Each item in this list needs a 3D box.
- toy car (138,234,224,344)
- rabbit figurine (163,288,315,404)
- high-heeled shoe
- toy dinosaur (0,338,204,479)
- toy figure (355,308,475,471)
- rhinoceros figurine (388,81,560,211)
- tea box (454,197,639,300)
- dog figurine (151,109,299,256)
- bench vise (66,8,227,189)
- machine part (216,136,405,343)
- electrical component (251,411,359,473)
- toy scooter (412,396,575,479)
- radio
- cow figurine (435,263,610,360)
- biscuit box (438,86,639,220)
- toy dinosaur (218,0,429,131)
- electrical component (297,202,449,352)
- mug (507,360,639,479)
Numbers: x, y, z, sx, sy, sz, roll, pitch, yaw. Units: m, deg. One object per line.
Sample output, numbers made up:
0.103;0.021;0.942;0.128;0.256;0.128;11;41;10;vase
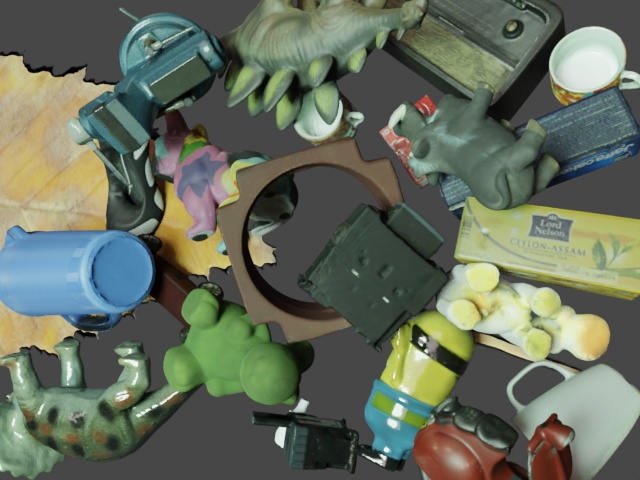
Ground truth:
-0.211;0.067;0.768;0.202;0.053;0.089;34;116;28;toy car
-0.081;0.149;0.629;0.170;0.159;0.121;16;79;49;rabbit figurine
-0.300;-0.081;0.786;0.086;0.145;0.248;17;86;28;high-heeled shoe
-0.318;0.244;0.757;0.405;0.131;0.192;0;97;19;toy dinosaur
0.105;0.161;0.586;0.089;0.082;0.180;20;82;7;toy figure
0.147;-0.094;0.544;0.112;0.073;0.190;-45;45;6;rhinoceros figurine
0.233;0.008;0.543;0.170;0.098;0.068;10;85;25;tea box
-0.142;-0.103;0.740;0.191;0.108;0.219;-31;66;18;dog figurine
-0.223;-0.211;0.699;0.223;0.128;0.241;-38;38;17;bench vise
-0.001;-0.002;0.610;0.201;0.087;0.200;-18;98;-3;machine part
-0.021;0.225;0.608;0.119;0.075;0.047;8;83;-12;electrical component
0.161;0.191;0.467;0.184;0.075;0.135;20;128;40;toy scooter
0.164;-0.250;0.637;0.131;0.073;0.230;-49;65;10;radio
0.200;0.076;0.550;0.167;0.098;0.068;22;88;-5;cow figurine
0.231;-0.088;0.582;0.203;0.059;0.063;-21;71;21;biscuit box
-0.047;-0.244;0.670;0.472;0.105;0.198;21;91;51;toy dinosaur
0.059;0.028;0.546;0.115;0.058;0.134;39;93;-9;electrical component
0.247;0.163;0.523;0.107;0.080;0.110;-41;61;2;mug
